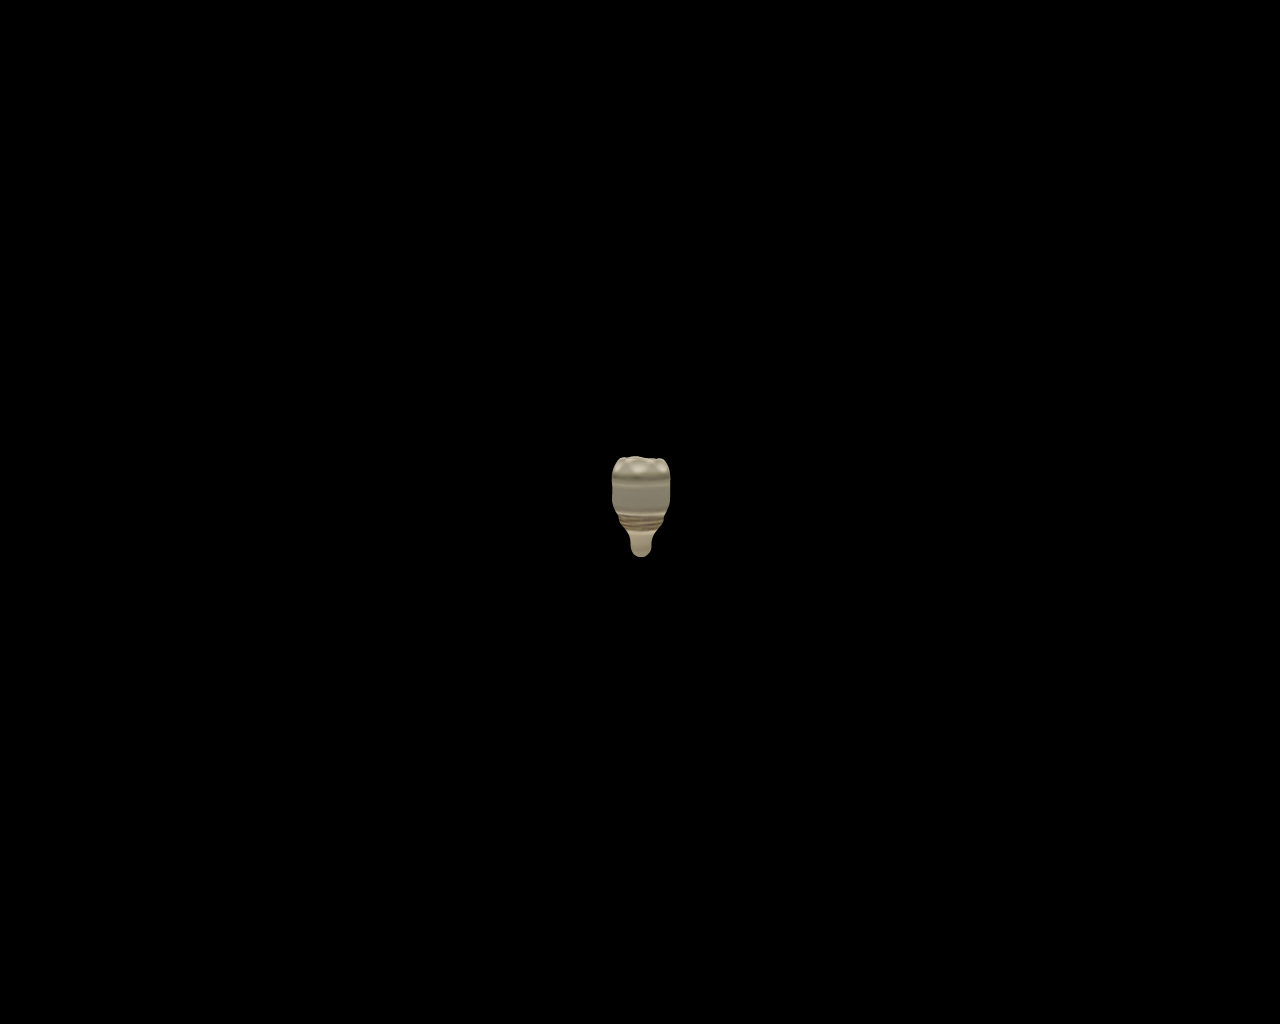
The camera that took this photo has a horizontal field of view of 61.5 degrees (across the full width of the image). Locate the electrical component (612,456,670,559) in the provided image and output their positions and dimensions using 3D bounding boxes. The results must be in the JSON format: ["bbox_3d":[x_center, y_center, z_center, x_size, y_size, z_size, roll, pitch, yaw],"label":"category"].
[{"bbox_3d":[0.001,-0.003,0.650,0.035,0.061,0.035,0,7,0],"label":"electrical component"}]
